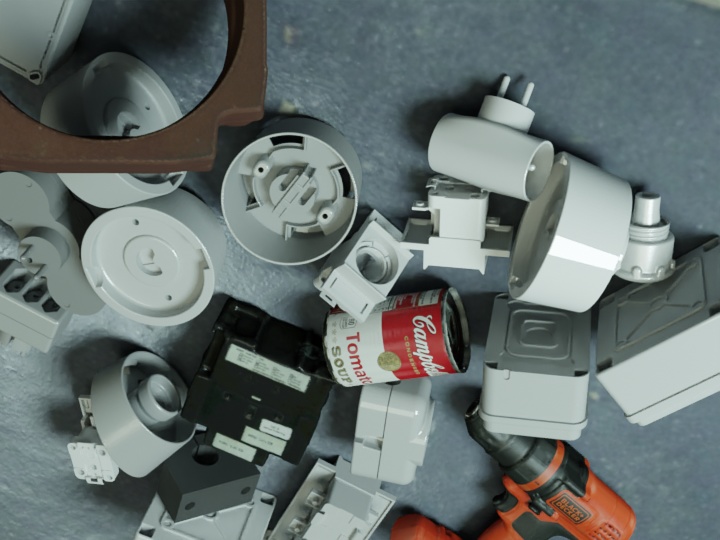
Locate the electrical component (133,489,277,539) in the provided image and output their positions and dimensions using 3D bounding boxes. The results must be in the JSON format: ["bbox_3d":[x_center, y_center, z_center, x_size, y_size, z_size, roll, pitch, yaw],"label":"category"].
[{"bbox_3d":[-0.144,0.241,0.983,0.109,0.108,0.056,21,121,0],"label":"electrical component"}]

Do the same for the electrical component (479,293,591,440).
[{"bbox_3d":[0.133,0.071,0.809,0.078,0.113,0.057,5,119,11],"label":"electrical component"}]

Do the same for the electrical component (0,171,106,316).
[{"bbox_3d":[-0.250,-0.020,0.865,0.052,0.073,0.138,-17,116,22],"label":"electrical component"}]

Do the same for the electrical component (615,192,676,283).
[{"bbox_3d":[0.205,-0.025,0.775,0.048,0.048,0.062,4,114,11],"label":"electrical component"}]

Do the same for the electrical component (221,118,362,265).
[{"bbox_3d":[-0.048,-0.061,0.798,0.099,0.064,0.099,6,122,10],"label":"electrical component"}]

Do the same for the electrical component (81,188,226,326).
[{"bbox_3d":[-0.158,-0.017,0.853,0.108,0.060,0.108,6,122,9],"label":"electrical component"}]

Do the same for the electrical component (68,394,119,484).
[{"bbox_3d":[-0.233,0.155,0.977,0.042,0.063,0.081,2,122,11],"label":"electrical component"}]

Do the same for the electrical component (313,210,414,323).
[{"bbox_3d":[0.000,0.000,0.820,0.042,0.081,0.064,41,150,-12],"label":"electrical component"}]

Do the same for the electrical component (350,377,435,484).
[{"bbox_3d":[0.029,0.131,0.906,0.059,0.053,0.095,11,123,6],"label":"electrical component"}]

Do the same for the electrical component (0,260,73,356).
[{"bbox_3d":[-0.291,0.044,0.930,0.066,0.047,0.076,28,123,-5],"label":"electrical component"}]

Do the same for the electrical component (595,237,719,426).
[{"bbox_3d":[0.229,0.043,0.772,0.109,0.108,0.056,-32,107,28],"label":"electrical component"}]

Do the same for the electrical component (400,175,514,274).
[{"bbox_3d":[0.073,-0.036,0.799,0.081,0.042,0.063,5,121,9],"label":"electrical component"}]

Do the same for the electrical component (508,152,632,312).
[{"bbox_3d":[0.152,-0.022,0.753,0.060,0.108,0.108,18,124,-6],"label":"electrical component"}]

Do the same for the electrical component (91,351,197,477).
[{"bbox_3d":[-0.190,0.122,0.927,0.064,0.099,0.099,-33,109,21],"label":"electrical component"}]

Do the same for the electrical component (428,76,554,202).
[{"bbox_3d":[0.098,-0.096,0.750,0.077,0.044,0.079,22,92,29],"label":"electrical component"}]

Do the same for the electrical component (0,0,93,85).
[{"bbox_3d":[-0.227,-0.192,0.759,0.062,0.061,0.096,29,123,-6],"label":"electrical component"}]

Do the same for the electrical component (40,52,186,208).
[{"bbox_3d":[-0.183,-0.097,0.784,0.060,0.108,0.108,-18,116,29],"label":"electrical component"}]

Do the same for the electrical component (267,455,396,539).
[{"bbox_3d":[-0.031,0.237,0.981,0.079,0.063,0.121,27,123,-4],"label":"electrical component"}]
